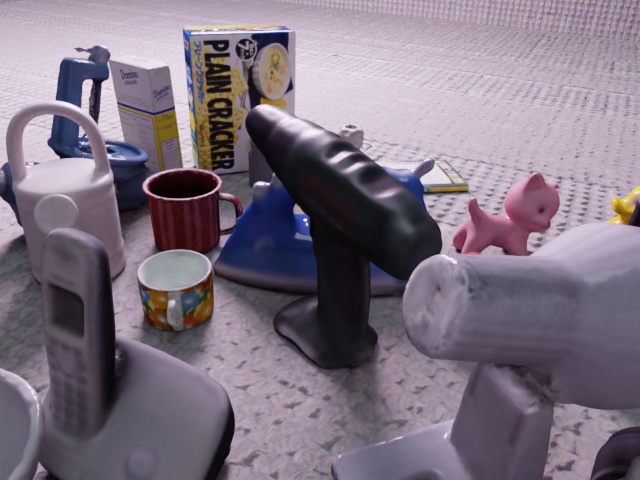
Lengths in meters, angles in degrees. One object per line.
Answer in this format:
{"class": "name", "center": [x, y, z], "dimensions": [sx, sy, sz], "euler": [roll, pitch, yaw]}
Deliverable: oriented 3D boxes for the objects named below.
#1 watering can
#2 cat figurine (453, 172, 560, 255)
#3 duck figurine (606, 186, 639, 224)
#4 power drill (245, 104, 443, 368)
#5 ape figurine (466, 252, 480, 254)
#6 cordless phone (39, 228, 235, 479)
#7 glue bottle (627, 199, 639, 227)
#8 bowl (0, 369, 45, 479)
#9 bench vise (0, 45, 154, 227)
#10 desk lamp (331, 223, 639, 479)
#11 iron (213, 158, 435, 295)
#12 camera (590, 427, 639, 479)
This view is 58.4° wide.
{"class": "watering can", "center": [-0.267, -0.049, 0.608], "dimensions": [0.101, 0.194, 0.172], "euler": [-20, 37, -34]}
{"class": "cat figurine", "center": [0.232, -0.031, 0.692], "dimensions": [0.128, 0.118, 0.067], "euler": [-3, 30, -9]}
{"class": "duck figurine", "center": [0.415, -0.027, 0.730], "dimensions": [0.104, 0.086, 0.077], "euler": [9, 31, 11]}
{"class": "power drill", "center": [0.005, 0.002, 0.526], "dimensions": [0.076, 0.208, 0.228], "euler": [-22, 38, -36]}
{"class": "ape figurine", "center": [0.149, 0.054, 0.563], "dimensions": [0.076, 0.092, 0.077], "euler": [-10, 32, -21]}
{"class": "cordless phone", "center": [-0.131, 0.090, 0.386], "dimensions": [0.147, 0.185, 0.094], "euler": [15, 32, 21]}
{"class": "glue bottle", "center": [0.265, 0.041, 0.513], "dimensions": [0.037, 0.173, 0.078], "euler": [25, 37, 34]}
{"class": "bowl", "center": [-0.259, 0.160, 0.364], "dimensions": [0.167, 0.075, 0.167], "euler": [2, 30, -1]}
{"class": "bench vise", "center": [-0.297, -0.114, 0.694], "dimensions": [0.121, 0.220, 0.208], "euler": [15, 32, 21]}
{"class": "desk lamp", "center": [0.122, 0.095, 0.369], "dimensions": [0.204, 0.214, 0.117], "euler": [-9, 32, -20]}
{"class": "iron", "center": [0.008, -0.024, 0.639], "dimensions": [0.258, 0.141, 0.118], "euler": [-1, 30, -7]}
{"class": "camera", "center": [0.214, 0.178, 0.343], "dimensions": [0.142, 0.101, 0.137], "euler": [19, 34, 26]}
